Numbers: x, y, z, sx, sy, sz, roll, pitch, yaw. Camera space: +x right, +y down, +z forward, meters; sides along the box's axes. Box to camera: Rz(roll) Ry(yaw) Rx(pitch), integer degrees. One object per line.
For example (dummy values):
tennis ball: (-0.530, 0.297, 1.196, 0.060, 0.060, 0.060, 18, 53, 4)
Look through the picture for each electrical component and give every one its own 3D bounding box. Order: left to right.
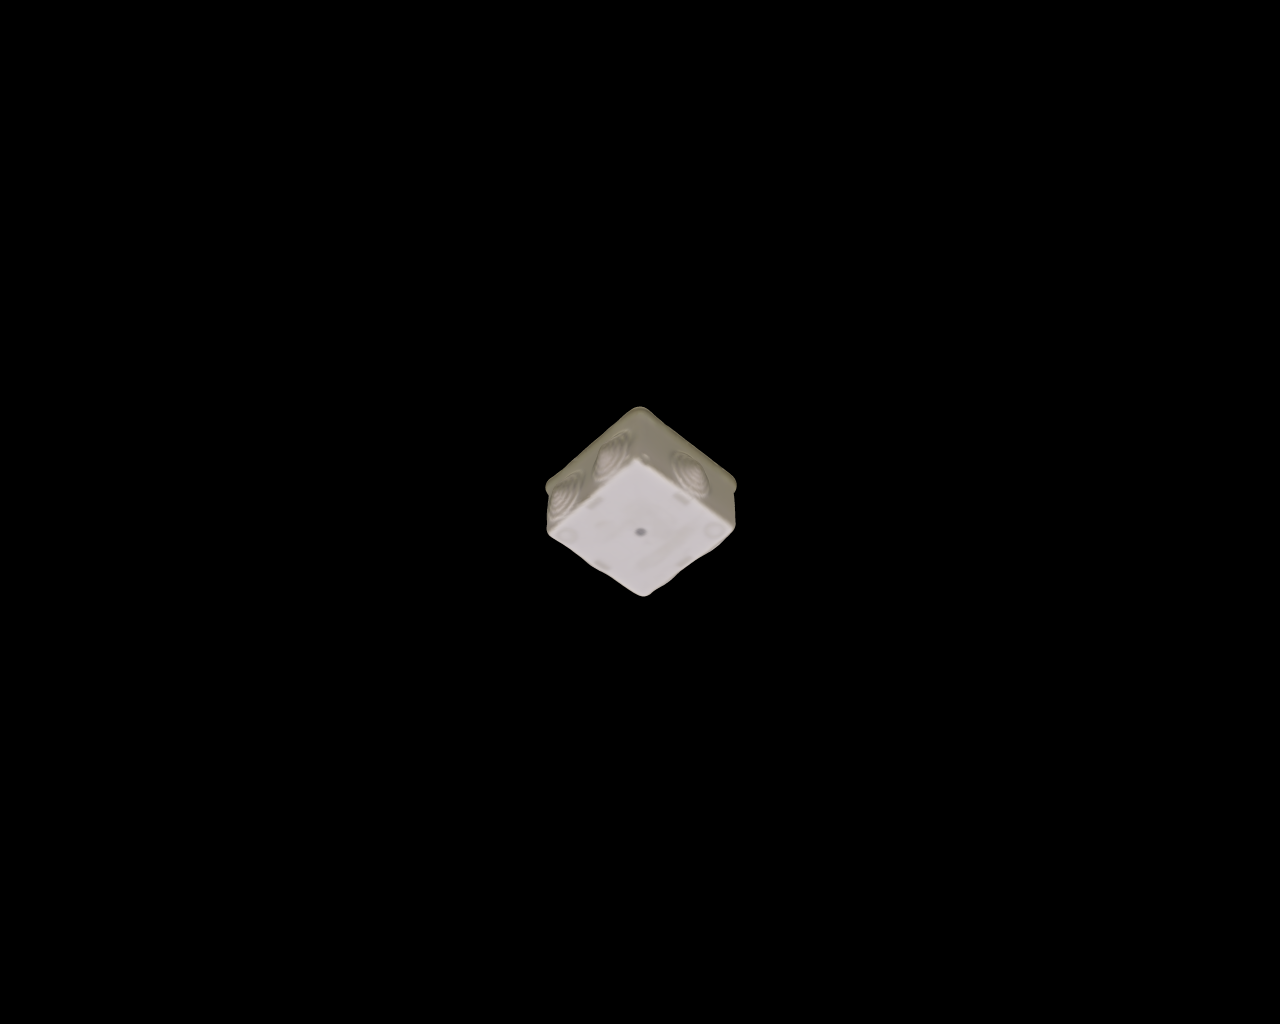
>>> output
electrical component: (0.001, -0.003, 0.650, 0.099, 0.048, 0.099, 36, -58, -27)
